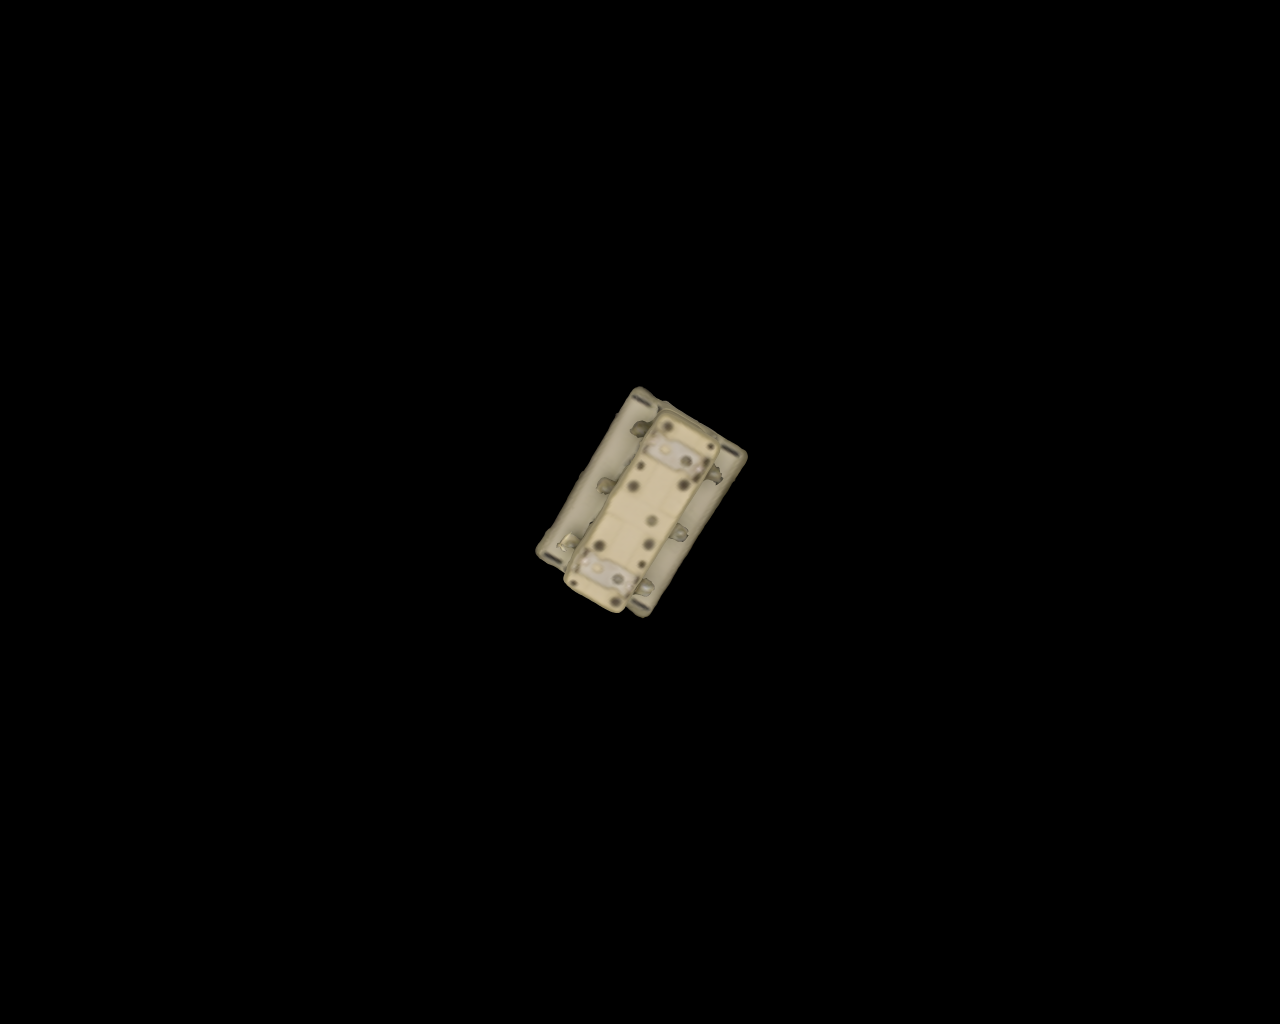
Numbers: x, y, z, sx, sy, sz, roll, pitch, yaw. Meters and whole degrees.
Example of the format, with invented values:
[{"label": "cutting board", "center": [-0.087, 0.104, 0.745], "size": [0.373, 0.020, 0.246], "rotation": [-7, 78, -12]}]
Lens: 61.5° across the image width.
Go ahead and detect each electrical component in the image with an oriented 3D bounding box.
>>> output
[{"label": "electrical component", "center": [0.001, -0.003, 0.650], "size": [0.079, 0.121, 0.063], "rotation": [31, 8, -5]}]
